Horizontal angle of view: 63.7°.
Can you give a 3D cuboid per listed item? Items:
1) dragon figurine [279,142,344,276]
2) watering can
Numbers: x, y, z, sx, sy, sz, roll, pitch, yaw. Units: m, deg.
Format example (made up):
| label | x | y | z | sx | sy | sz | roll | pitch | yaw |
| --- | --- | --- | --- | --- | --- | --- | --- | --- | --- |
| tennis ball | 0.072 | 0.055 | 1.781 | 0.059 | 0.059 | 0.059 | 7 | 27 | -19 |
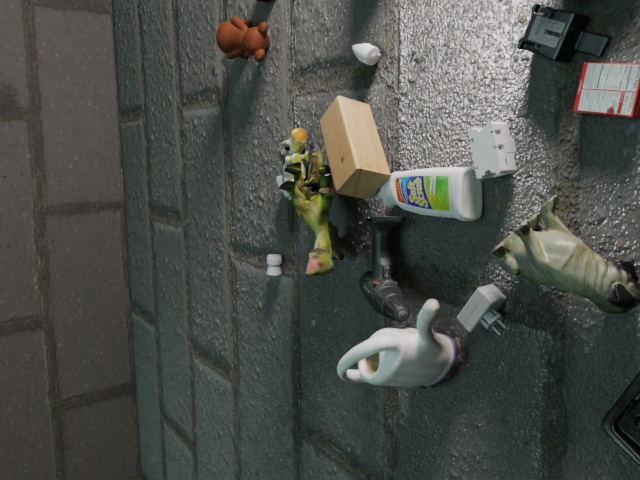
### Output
| label | x | y | z | sx | sy | sz | roll | pitch | yaw |
| --- | --- | --- | --- | --- | --- | --- | --- | --- | --- |
| dragon figurine | 0.004 | -0.061 | 1.217 | 0.419 | 0.122 | 0.238 | -78 | -26 | -59 |
| watering can | 0.178 | 0.209 | 0.981 | 0.341 | 0.224 | 0.106 | -47 | 42 | 44 |
